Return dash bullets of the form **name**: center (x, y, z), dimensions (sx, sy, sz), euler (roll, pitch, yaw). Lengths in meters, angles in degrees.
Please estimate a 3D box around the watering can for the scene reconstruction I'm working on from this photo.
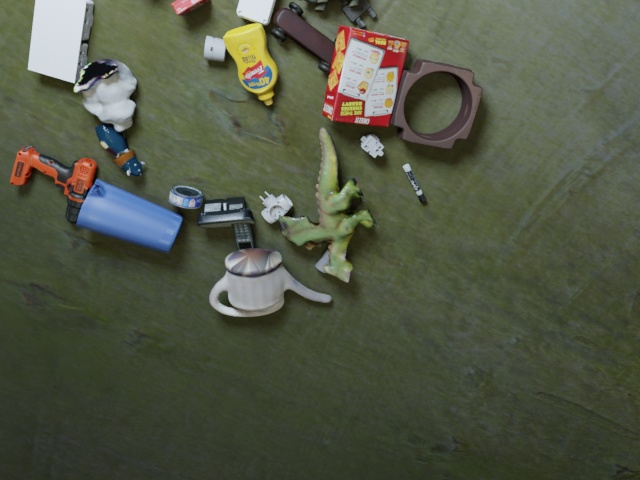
- **watering can**: center (-0.136, 0.121, 1.439), dimensions (0.348, 0.219, 0.106), euler (-7, 38, -10)

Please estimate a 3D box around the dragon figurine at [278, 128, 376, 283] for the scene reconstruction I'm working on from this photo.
- **dragon figurine**: center (0.004, -0.068, 1.356), dimensions (0.242, 0.405, 0.124), euler (-28, 19, 5)

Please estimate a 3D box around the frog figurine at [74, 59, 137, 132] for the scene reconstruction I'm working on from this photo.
- **frog figurine**: center (-0.499, -0.349, 1.243), dimensions (0.124, 0.138, 0.156), euler (42, -12, 32)
